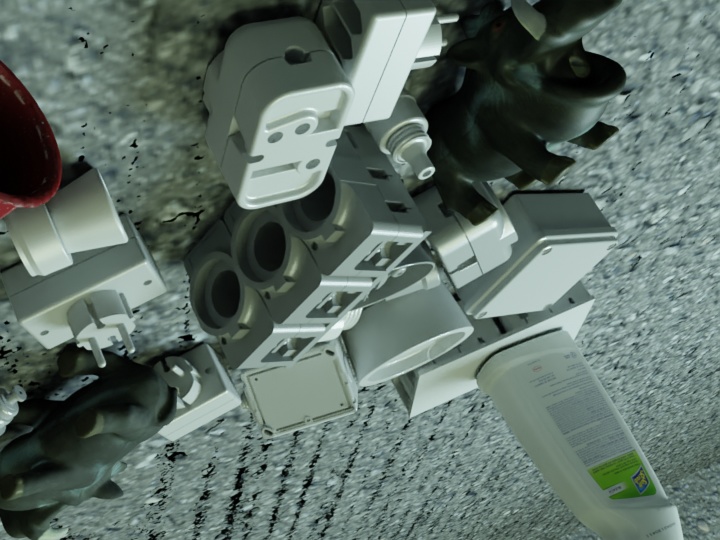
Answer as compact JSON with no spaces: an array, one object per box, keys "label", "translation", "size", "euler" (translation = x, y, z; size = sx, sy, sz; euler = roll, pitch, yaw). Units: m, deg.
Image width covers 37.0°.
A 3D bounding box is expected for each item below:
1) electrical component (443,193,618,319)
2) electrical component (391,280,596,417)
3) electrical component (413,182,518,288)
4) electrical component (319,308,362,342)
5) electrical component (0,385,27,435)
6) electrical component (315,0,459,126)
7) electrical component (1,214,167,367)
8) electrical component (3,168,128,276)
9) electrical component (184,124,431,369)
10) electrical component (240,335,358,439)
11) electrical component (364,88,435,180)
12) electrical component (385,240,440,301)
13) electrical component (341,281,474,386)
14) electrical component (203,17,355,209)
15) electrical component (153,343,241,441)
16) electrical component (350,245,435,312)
[{"label":"electrical component","translation":[0.147,-0.013,0.927],"size":[0.109,0.056,0.108],"euler":[-4,146,-42]},{"label":"electrical component","translation":[0.121,0.062,1.040],"size":[0.186,0.060,0.105],"euler":[-22,155,-14]},{"label":"electrical component","translation":[0.081,-0.033,0.822],"size":[0.059,0.053,0.095],"euler":[-30,156,3]},{"label":"electrical component","translation":[-0.033,0.035,0.845],"size":[0.081,0.043,0.043],"euler":[-7,148,-39]},{"label":"electrical component","translation":[-0.264,0.104,0.740],"size":[0.078,0.040,0.040],"euler":[-33,155,10]},{"label":"electrical component","translation":[0.019,-0.126,0.582],"size":[0.076,0.047,0.083],"euler":[-13,151,-27]},{"label":"electrical component","translation":[-0.159,0.023,0.648],"size":[0.083,0.075,0.047],"euler":[-26,156,-5]},{"label":"electrical component","translation":[-0.161,-0.026,0.590],"size":[0.055,0.045,0.045],"euler":[-24,155,-10]},{"label":"electrical component","translation":[-0.041,-0.014,0.685],"size":[0.062,0.089,0.150],"euler":[2,142,-49]},{"label":"electrical component","translation":[-0.055,0.093,0.885],"size":[0.096,0.061,0.061],"euler":[-17,-167,4]},{"label":"electrical component","translation":[0.027,-0.082,0.659],"size":[0.035,0.061,0.035],"euler":[-23,155,-12]},{"label":"electrical component","translation":[0.036,0.001,0.859],"size":[0.046,0.040,0.040],"euler":[-21,155,-5]},{"label":"electrical component","translation":[0.035,0.048,0.915],"size":[0.108,0.060,0.108],"euler":[-25,166,-7]},{"label":"electrical component","translation":[-0.047,-0.086,0.576],"size":[0.054,0.059,0.095],"euler":[-16,153,-27]},{"label":"electrical component","translation":[-0.140,0.090,0.835],"size":[0.066,0.047,0.076],"euler":[-29,155,0]},{"label":"electrical component","translation":[0.000,0.000,0.787],"size":[0.099,0.064,0.099],"euler":[-23,155,-12]}]
